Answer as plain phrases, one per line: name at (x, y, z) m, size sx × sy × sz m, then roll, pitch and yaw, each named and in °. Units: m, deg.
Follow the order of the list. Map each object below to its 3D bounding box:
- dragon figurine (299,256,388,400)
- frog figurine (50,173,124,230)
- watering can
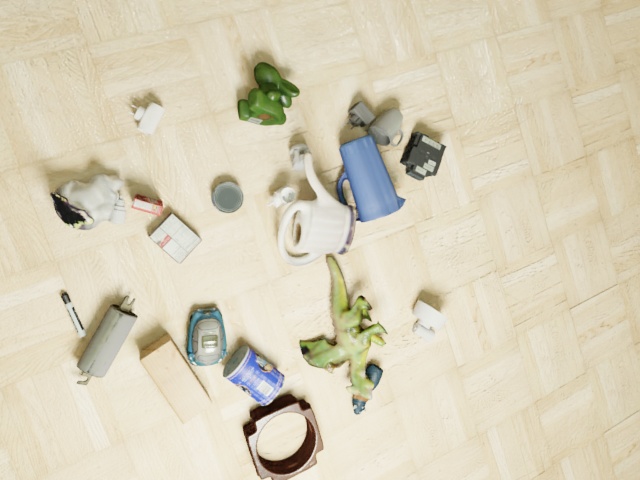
dragon figurine at (0.052, 0.276, 1.509) m, size 0.244 × 0.411 × 0.121 m, roll -34°, pitch -3°, yaw -9°
frog figurine at (-0.576, -0.106, 1.290) m, size 0.137 × 0.120 × 0.163 m, roll 25°, pitch 42°, yaw 3°
watering can at (0.004, -0.073, 1.443) m, size 0.224 × 0.341 × 0.106 m, roll 4°, pitch 27°, yaw -26°
